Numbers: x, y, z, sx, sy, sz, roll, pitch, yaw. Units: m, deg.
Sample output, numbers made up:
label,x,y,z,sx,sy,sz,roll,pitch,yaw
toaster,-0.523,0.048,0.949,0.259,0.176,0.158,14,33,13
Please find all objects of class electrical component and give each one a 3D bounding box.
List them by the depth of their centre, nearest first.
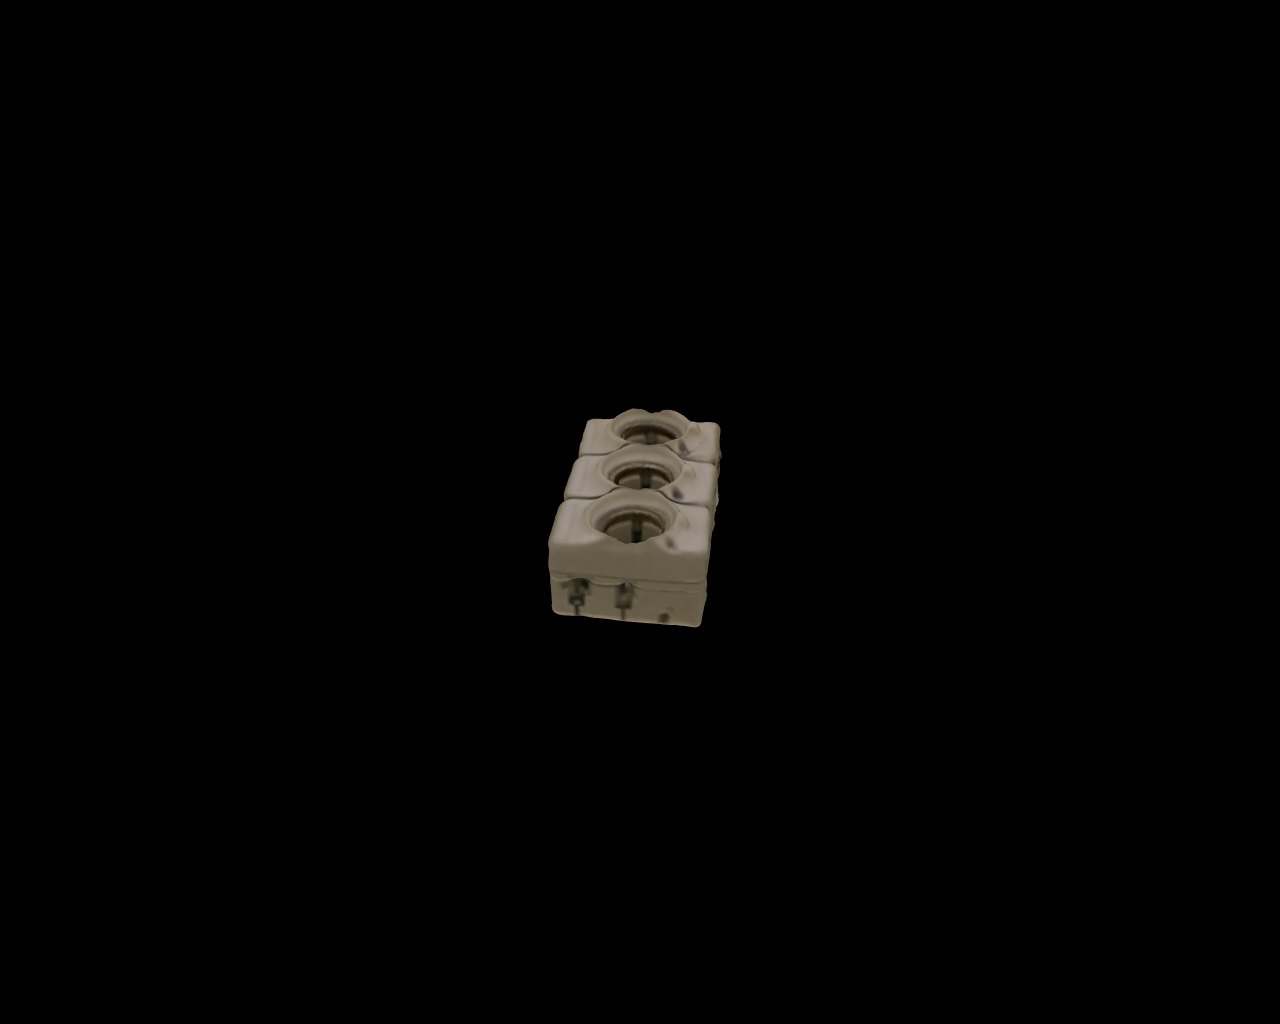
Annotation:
label,x,y,z,sx,sy,sz,roll,pitch,yaw
electrical component,0.001,-0.003,0.650,0.089,0.061,0.150,3,34,5
